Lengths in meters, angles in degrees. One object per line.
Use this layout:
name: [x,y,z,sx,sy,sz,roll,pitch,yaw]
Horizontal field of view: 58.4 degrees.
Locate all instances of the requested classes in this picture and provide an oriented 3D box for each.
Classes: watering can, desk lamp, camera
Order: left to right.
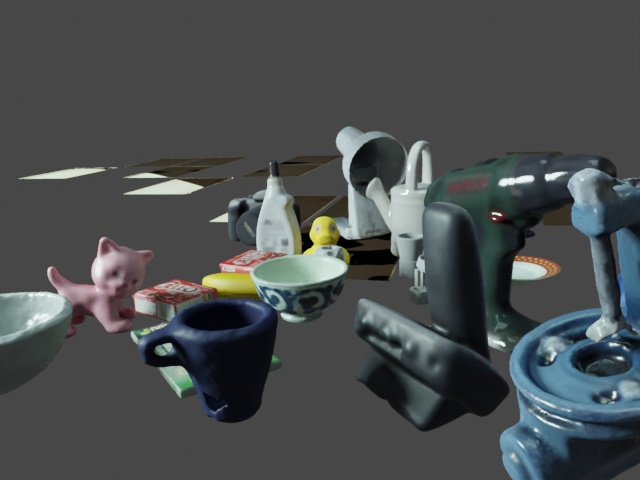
camera: [-0.124,-0.044,1.114,0.143,0.101,0.137,2,14,18]
desk lamp: [0.082,-0.112,1.121,0.118,0.214,0.202,-7,14,-17]
watering can: [0.163,-0.071,0.980,0.172,0.194,0.101,0,14,10]

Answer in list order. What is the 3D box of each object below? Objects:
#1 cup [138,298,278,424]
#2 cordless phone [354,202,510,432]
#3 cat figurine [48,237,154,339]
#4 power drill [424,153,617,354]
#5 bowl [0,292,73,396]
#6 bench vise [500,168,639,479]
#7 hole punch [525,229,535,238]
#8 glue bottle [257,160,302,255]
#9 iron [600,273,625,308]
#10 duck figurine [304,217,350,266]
cup: [-0.091,0.110,0.490,0.118,0.095,0.091,-10,15,-27]
cordless phone: [0.092,0.052,0.502,0.094,0.185,0.147,-11,16,-31]
cat figurine: [-0.270,0.052,0.709,0.128,0.118,0.067,-5,14,-10]
power drill: [0.204,0.008,0.617,0.076,0.208,0.228,-11,16,-31]
bowl: [-0.331,0.111,0.569,0.167,0.075,0.167,-2,14,1]
bench vise: [0.217,0.056,0.393,0.208,0.220,0.121,-11,16,-32]
hole punch: [0.334,-0.047,1.070,0.109,0.091,0.100,-10,16,-28]
glue bottle: [-0.072,-0.048,0.971,0.078,0.173,0.037,3,15,23]
iron: [0.364,0.056,0.532,0.119,0.141,0.257,-8,15,-22]
duck figurine: [0.009,0.003,0.929,0.077,0.086,0.104,-3,14,-2]
